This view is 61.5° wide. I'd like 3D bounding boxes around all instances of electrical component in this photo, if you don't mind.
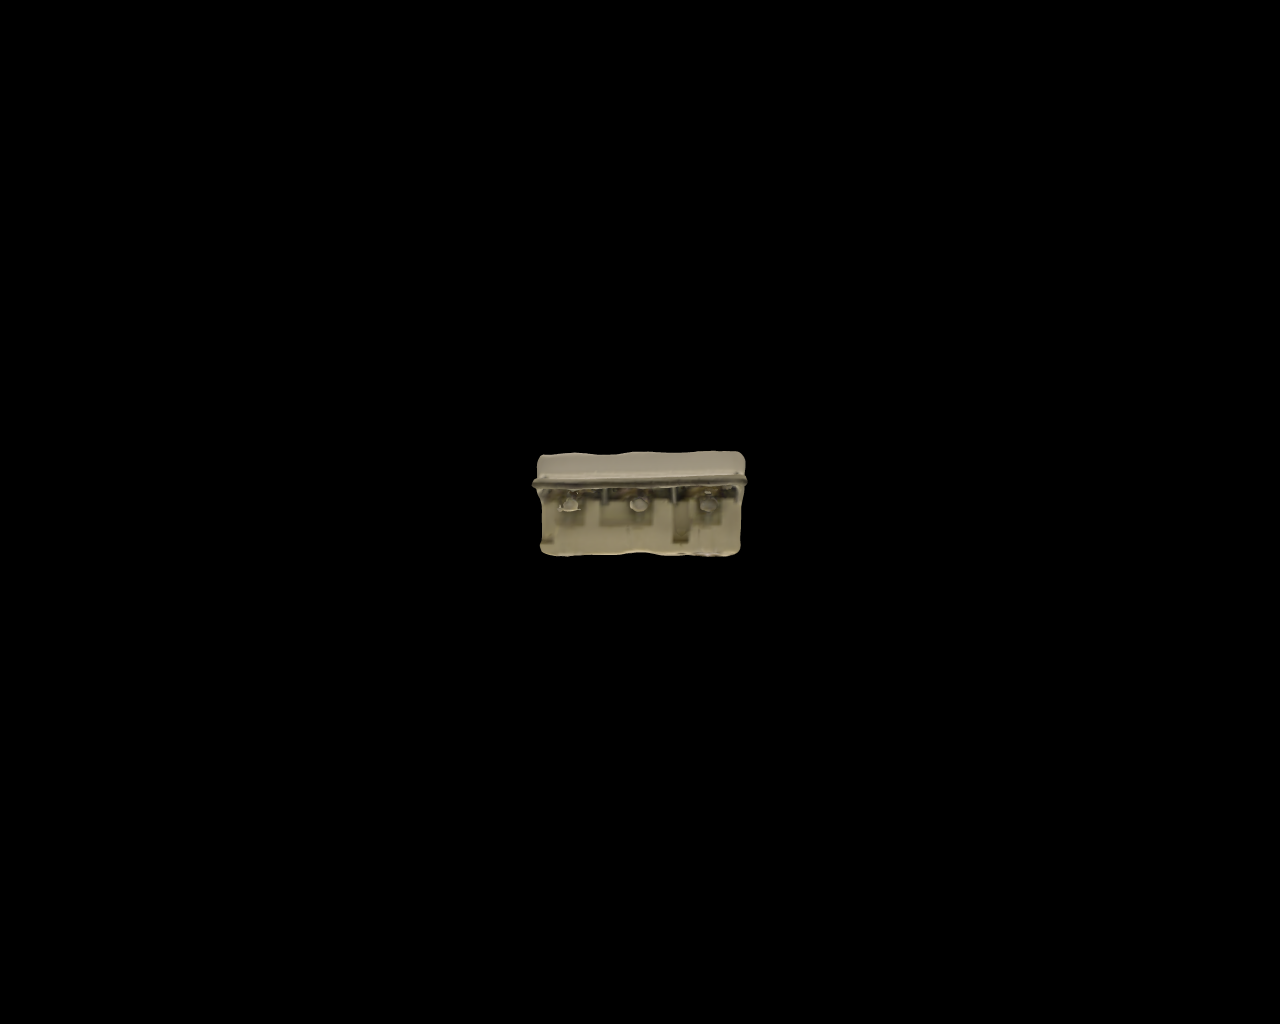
[{"bbox_3d":[0.001,-0.003,0.650,0.121,0.063,0.078,0,-4,2],"label":"electrical component"}]
